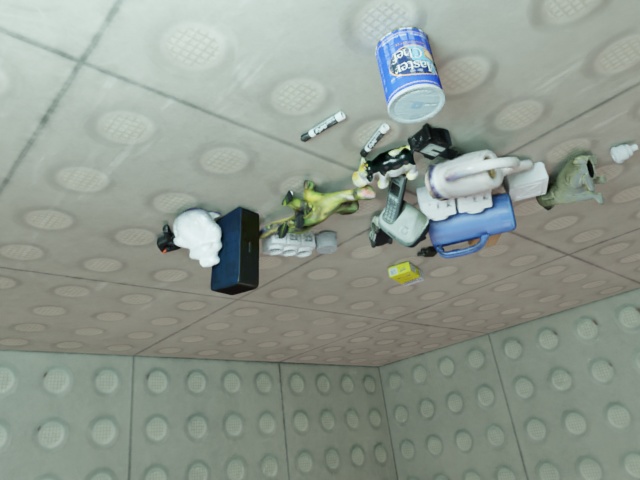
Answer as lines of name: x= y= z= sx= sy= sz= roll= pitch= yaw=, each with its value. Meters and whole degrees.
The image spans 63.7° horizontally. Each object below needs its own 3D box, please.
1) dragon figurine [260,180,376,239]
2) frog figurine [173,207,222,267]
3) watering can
dragon figurine: x=0.004 y=-0.073 z=1.457 sx=0.243 sy=0.123 sz=0.405 roll=-1 pitch=165 yaw=-35
frog figurine: x=-0.335 y=-0.004 z=1.412 sx=0.137 sy=0.163 sz=0.120 roll=-10 pitch=153 yaw=6
watering can: x=0.410 y=-0.171 z=1.328 sx=0.223 sy=0.104 sz=0.349 roll=-12 pitch=178 yaw=38
